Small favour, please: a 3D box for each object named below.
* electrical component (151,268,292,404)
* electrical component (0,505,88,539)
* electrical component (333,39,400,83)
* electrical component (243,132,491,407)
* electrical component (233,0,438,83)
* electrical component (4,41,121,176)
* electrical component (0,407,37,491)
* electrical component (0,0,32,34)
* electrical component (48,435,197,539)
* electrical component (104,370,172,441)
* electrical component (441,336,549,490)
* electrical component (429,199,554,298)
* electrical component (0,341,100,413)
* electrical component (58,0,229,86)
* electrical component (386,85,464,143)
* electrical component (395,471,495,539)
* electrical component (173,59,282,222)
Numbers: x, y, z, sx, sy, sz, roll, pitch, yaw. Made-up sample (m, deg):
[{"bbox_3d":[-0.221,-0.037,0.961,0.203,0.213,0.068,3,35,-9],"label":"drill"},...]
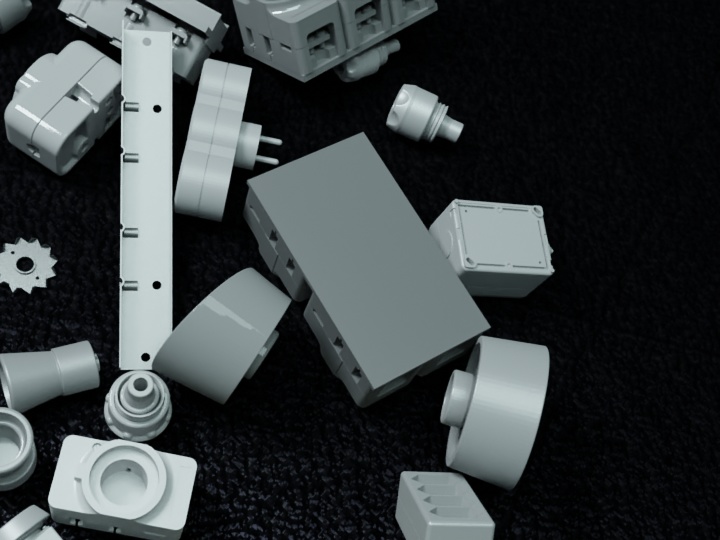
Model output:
[{"bbox_3d":[-0.095,0.045,0.768,0.064,0.099,0.099,33,62,-3],"label":"electrical component"},{"bbox_3d":[-0.213,0.188,0.702,0.066,0.048,0.055,-39,86,-26],"label":"electrical component"},{"bbox_3d":[0.007,-0.188,0.938,0.061,0.035,0.035,-25,73,-25],"label":"electrical component"},{"bbox_3d":[0.000,0.000,0.833,0.105,0.060,0.186,-25,73,-23],"label":"electrical component"},{"bbox_3d":[-0.021,-0.230,0.914,0.150,0.061,0.089,-33,43,-25],"label":"electrical component"},{"bbox_3d":[-0.231,-0.130,0.842,0.059,0.053,0.095,33,62,3],"label":"electrical component"},{"bbox_3d":[-0.241,0.121,0.721,0.045,0.055,0.045,5,64,-11],"label":"electrical component"},{"bbox_3d":[-0.301,-0.209,0.869,0.043,0.043,0.062,41,64,7],"label":"electrical component"},{"bbox_3d":[-0.160,0.148,0.727,0.089,0.055,0.050,13,63,-8],"label":"electrical component"},{"bbox_3d":[-0.154,0.090,0.752,0.048,0.062,0.048,5,64,-11],"label":"electrical component"},{"bbox_3d":[0.093,0.100,0.785,0.060,0.108,0.108,15,63,1],"label":"electrical component"},{"bbox_3d":[0.109,-0.014,0.869,0.096,0.061,0.061,3,64,-21],"label":"electrical component"},{"bbox_3d":[-0.217,0.073,0.758,0.065,0.044,0.044,-13,69,-24],"label":"electrical component"},{"bbox_3d":[-0.178,-0.206,0.881,0.121,0.079,0.063,29,91,1],"label":"electrical component"},{"bbox_3d":[0.057,-0.129,0.917,0.062,0.043,0.043,24,62,-3],"label":"electrical component"},{"bbox_3d":[0.056,0.193,0.753,0.047,0.083,0.075,4,103,-12],"label":"electrical component"},{"bbox_3d":[-0.100,-0.101,0.861,0.074,0.052,0.138,11,63,-8],"label":"electrical component"}]
